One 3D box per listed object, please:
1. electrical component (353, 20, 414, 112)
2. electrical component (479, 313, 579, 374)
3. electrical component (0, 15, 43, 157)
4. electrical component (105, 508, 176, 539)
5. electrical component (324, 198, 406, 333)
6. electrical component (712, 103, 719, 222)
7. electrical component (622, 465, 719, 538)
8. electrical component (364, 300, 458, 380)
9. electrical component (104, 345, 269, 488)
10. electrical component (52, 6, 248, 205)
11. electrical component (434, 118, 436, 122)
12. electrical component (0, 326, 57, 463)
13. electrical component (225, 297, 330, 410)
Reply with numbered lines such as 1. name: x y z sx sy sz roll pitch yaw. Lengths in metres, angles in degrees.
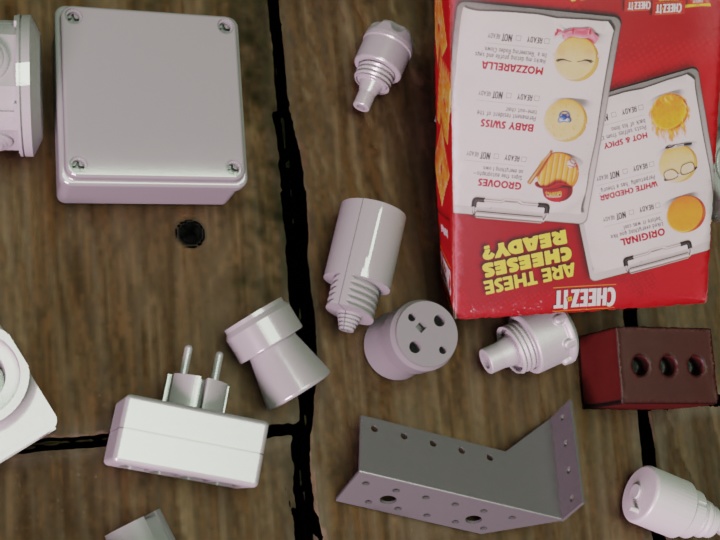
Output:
1. electrical component: 0.012 -0.134 0.720 0.035 0.035 0.061 26 73 -13
2. electrical component: 0.110 0.049 0.711 0.062 0.048 0.048 -22 86 -16
3. electrical component: -0.207 -0.105 0.611 0.051 0.080 0.080 -1 79 -15
4. electrical component: -0.119 0.163 0.606 0.040 0.040 0.046 -24 82 -23
5. electrical component: 0.000 0.000 0.681 0.043 0.043 0.081 18 73 -15
6. electrical component: 0.239 -0.079 0.757 0.048 0.100 0.099 47 67 -21
7. electrical component: 0.214 0.161 0.725 0.078 0.040 0.040 23 71 -14
8. electrical component: 0.032 0.044 0.676 0.045 0.055 0.045 4 77 -18
9. electrical component: -0.098 0.082 0.626 0.083 0.047 0.075 14 74 -17
10. electrical component: -0.128 -0.097 0.649 0.109 0.056 0.108 -1 79 -20
11. electrical component: 0.101 -0.115 0.733 0.096 0.061 0.061 35 69 -10
12. electrical component: -0.256 0.033 0.573 0.105 0.060 0.186 -32 90 -23
13. electrical component: -0.051 0.050 0.651 0.045 0.045 0.055 -31 90 -23
